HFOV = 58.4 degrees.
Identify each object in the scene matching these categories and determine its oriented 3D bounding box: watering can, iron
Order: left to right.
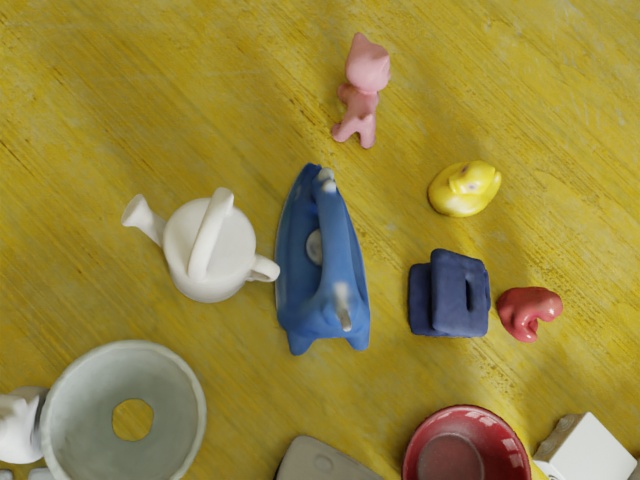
[{"bbox_3d":[-0.129,0.004,0.631,0.173,0.194,0.101,1,74,-11],"label":"watering can"},{"bbox_3d":[0.006,0.002,0.687,0.119,0.141,0.258,-3,75,-12],"label":"iron"}]

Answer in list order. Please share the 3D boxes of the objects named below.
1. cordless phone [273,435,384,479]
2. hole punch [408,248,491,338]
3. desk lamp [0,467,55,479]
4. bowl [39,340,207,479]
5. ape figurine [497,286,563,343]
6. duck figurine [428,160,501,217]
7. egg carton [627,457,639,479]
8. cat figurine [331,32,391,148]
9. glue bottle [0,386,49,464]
[{"bbox_3d":[0.026,0.273,0.591,0.147,0.185,0.094,28,71,-2],"label":"cordless phone"},{"bbox_3d":[0.172,0.068,0.728,0.101,0.091,0.109,4,74,-10],"label":"hole punch"},{"bbox_3d":[-0.305,0.316,0.496,0.118,0.213,0.203,0,74,-11],"label":"desk lamp"},{"bbox_3d":[-0.207,0.195,0.624,0.167,0.074,0.167,3,74,-10],"label":"bowl"},{"bbox_3d":[0.279,0.090,0.743,0.078,0.092,0.076,-41,85,-19],"label":"ape figurine"},{"bbox_3d":[0.208,-0.080,0.780,0.105,0.086,0.077,-18,78,-15],"label":"duck figurine"},{"bbox_3d":[0.419,0.343,0.711,0.107,0.069,0.150,38,71,1],"label":"egg carton"},{"bbox_3d":[0.061,-0.206,0.769,0.067,0.117,0.128,7,73,-9],"label":"cat figurine"},{"bbox_3d":[-0.301,0.181,0.557,0.037,0.173,0.078,6,73,-9],"label":"glue bottle"}]
